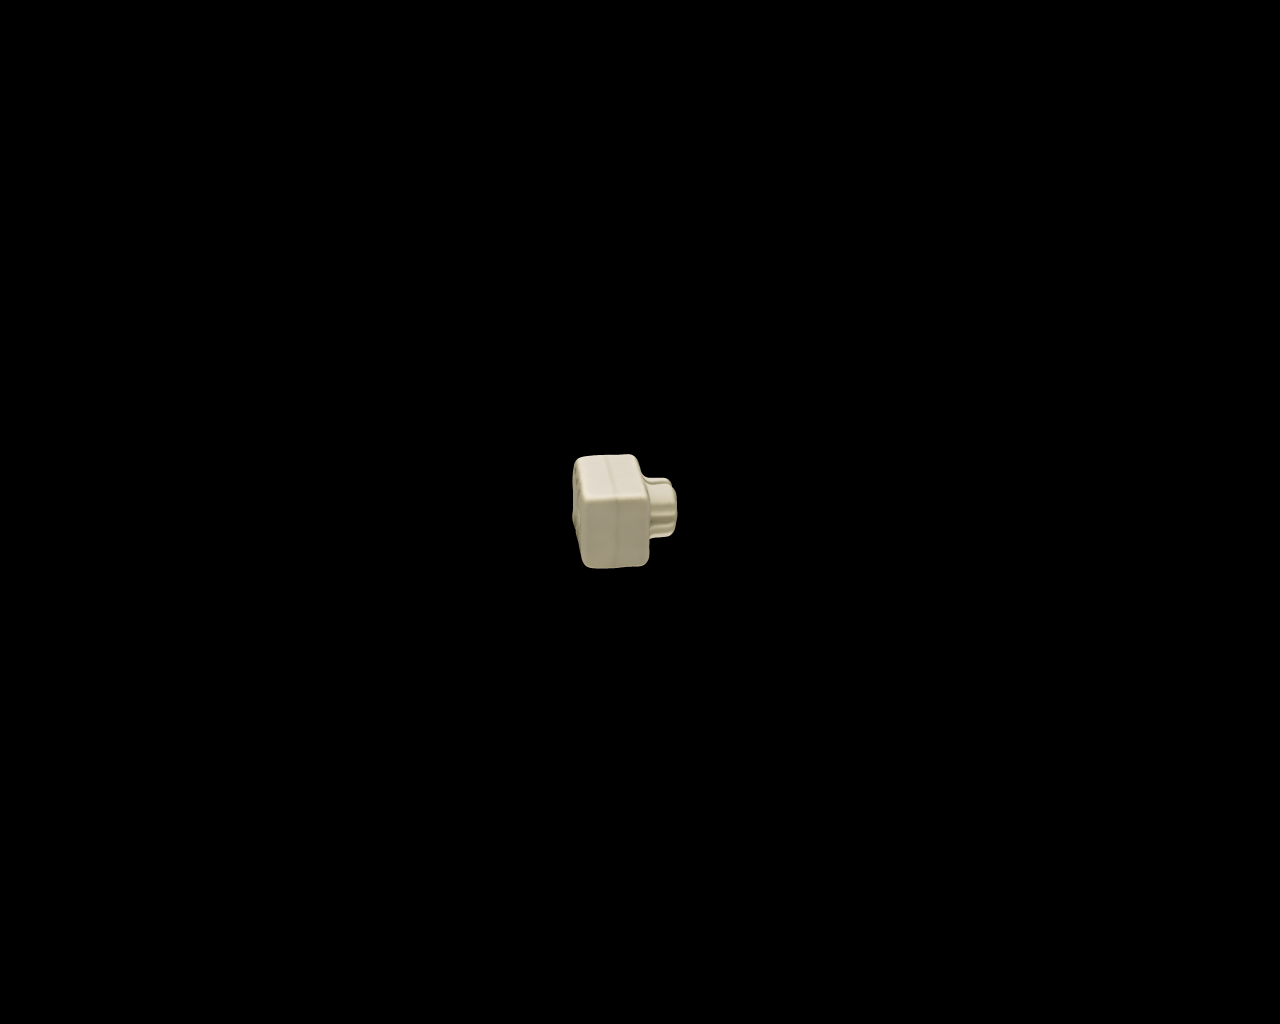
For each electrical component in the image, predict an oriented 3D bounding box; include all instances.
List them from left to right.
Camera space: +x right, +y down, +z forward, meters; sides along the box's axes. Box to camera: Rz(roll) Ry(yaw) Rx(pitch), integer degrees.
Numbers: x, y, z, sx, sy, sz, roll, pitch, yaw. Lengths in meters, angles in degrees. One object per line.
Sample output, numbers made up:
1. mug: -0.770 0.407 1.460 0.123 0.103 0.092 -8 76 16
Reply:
1. electrical component: 0.001 -0.003 0.650 0.077 0.047 0.066 -3 26 -7
